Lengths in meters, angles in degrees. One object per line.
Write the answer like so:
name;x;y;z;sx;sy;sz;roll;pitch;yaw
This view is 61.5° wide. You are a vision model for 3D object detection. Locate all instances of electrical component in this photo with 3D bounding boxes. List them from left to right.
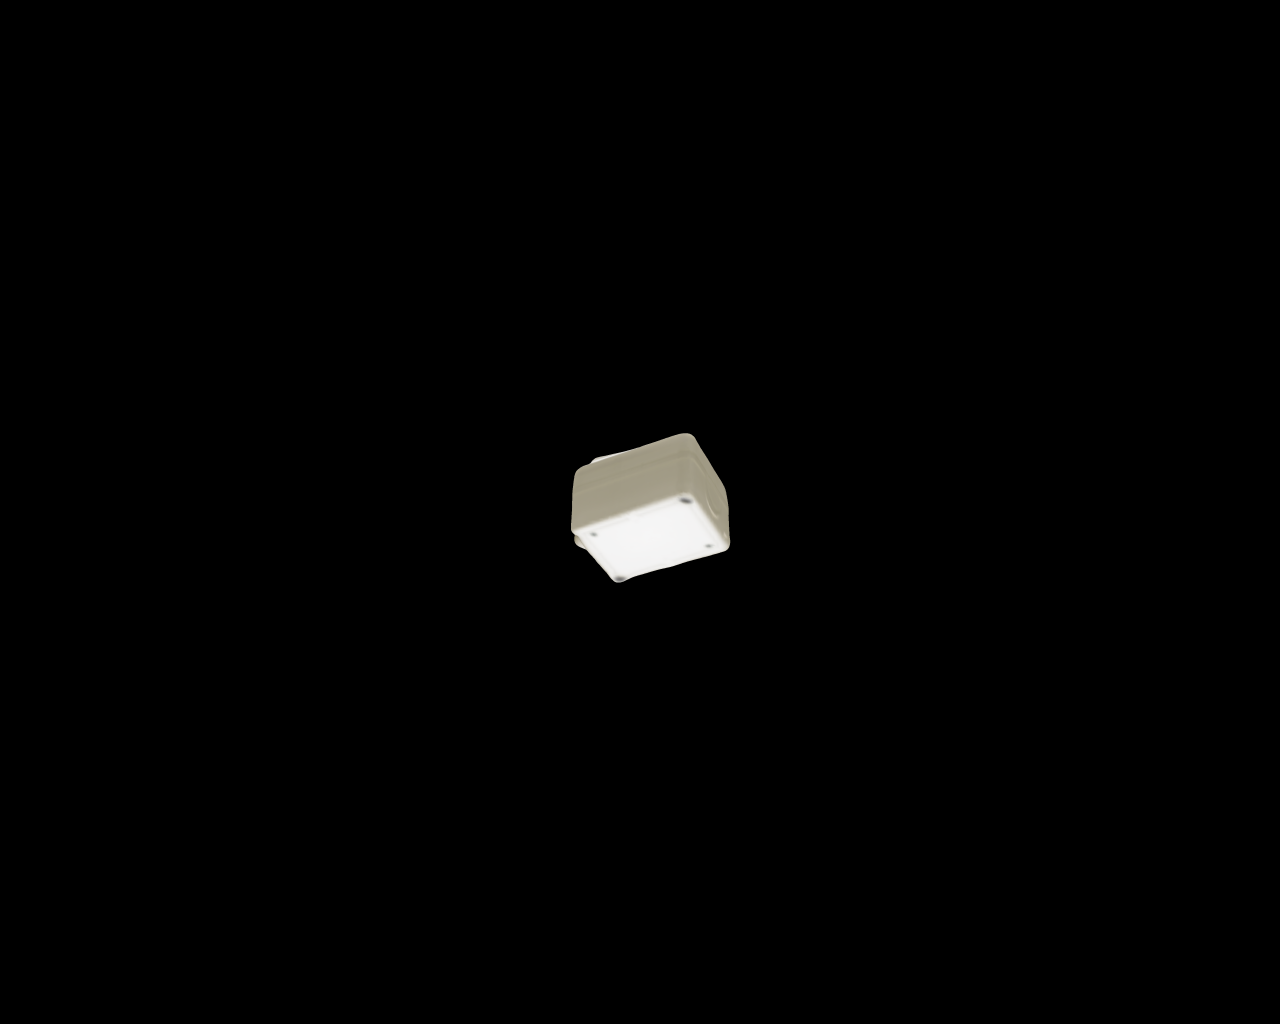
electrical component;0.001;-0.003;0.650;0.096;0.061;0.061;-18;-44;19
